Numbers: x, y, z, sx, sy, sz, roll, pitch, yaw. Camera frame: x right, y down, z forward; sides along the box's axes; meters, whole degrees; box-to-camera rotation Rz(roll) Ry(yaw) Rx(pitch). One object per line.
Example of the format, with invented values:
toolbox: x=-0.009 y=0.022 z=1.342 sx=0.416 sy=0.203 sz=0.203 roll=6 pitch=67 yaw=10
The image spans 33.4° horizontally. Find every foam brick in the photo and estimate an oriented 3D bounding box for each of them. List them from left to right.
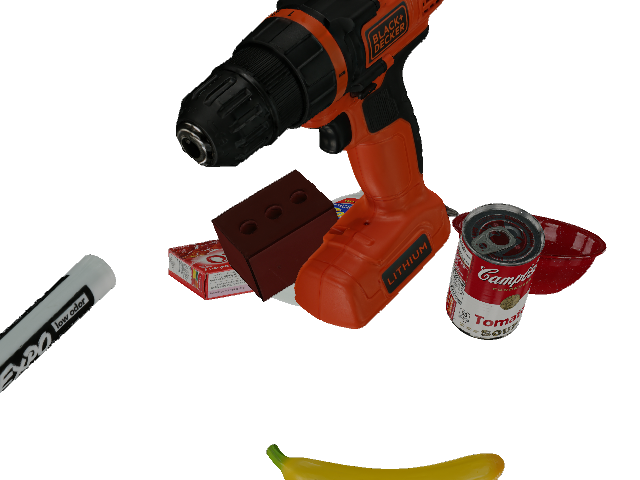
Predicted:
foam brick: x=-0.029 y=-0.004 z=0.783 sx=0.078 sy=0.051 sz=0.053 roll=-33 pitch=48 yaw=-15

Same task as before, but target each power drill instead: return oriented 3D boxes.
power drill: x=0.010 y=-0.044 z=0.562 sx=0.057 sy=0.187 sz=0.184 roll=25 pitch=53 yaw=33

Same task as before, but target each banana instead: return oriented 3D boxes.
banana: x=0.056 y=0.190 z=0.851 sx=0.197 sy=0.037 sz=0.069 roll=5 pitch=39 yaw=-7

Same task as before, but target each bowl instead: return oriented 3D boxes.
bowl: x=0.216 y=0.016 z=1.130 sx=0.162 sy=0.055 sz=0.162 roll=6 pitch=17 yaw=-2

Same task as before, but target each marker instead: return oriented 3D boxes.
marker: x=-0.130 y=0.048 z=0.442 sx=0.020 sy=0.020 sz=0.121 roll=0 pitch=35 yaw=39

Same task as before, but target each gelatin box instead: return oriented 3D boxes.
gelatin box: x=-0.085 y=0.023 z=0.984 sx=0.089 sy=0.030 sz=0.073 roll=-10 pitch=23 yaw=-33

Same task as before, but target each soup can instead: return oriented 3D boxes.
soup can: x=0.146 y=0.028 z=0.904 sx=0.068 sy=0.068 sz=0.102 roll=0 pitch=-43 yaw=-4

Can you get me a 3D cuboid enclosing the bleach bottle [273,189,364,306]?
bleach bottle: x=0.021 y=-0.012 z=1.295 sx=0.103 sy=0.068 sz=0.250 roll=21 pitch=37 yaw=29
